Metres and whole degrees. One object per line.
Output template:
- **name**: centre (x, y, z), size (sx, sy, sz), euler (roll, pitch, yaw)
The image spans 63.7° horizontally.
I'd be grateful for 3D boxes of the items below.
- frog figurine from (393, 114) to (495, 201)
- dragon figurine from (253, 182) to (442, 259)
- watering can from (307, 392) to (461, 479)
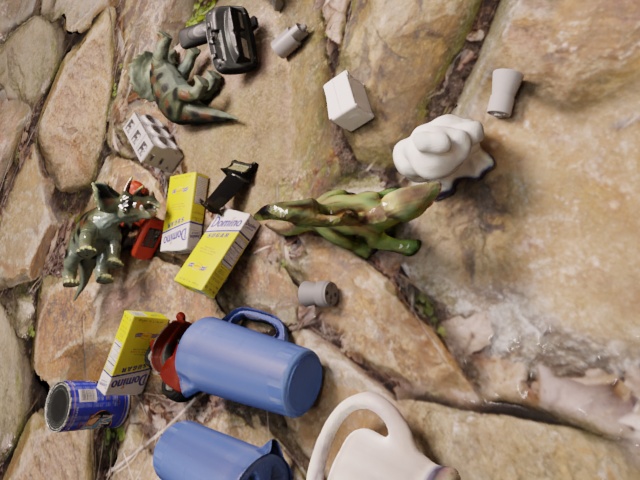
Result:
- **frog figurine**: centre (0.164, -0.133, 0.740), size (0.137, 0.158, 0.124), euler (-9, 71, 36)
- **dragon figurine**: centre (0.002, -0.040, 0.791), size (0.409, 0.242, 0.123), euler (-5, 80, 35)
- **watering can**: centre (0.065, 0.392, 0.692), size (0.225, 0.103, 0.350), euler (9, 81, 39)
